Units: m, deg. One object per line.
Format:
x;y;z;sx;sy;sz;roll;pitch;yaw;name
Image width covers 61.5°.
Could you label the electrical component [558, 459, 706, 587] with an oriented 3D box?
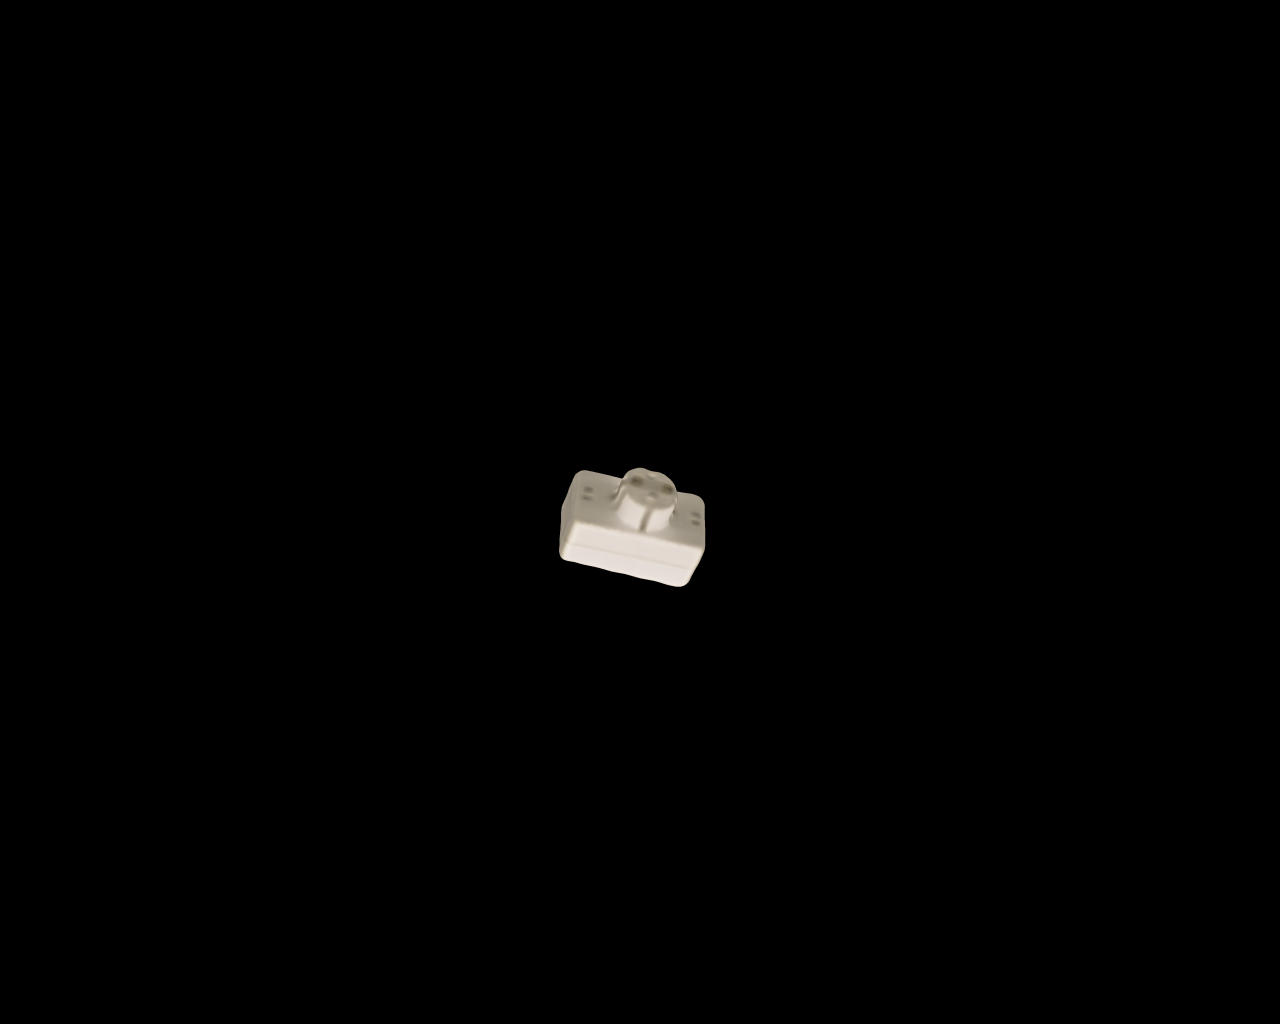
0.001;-0.003;0.650;0.083;0.047;0.075;13;-47;-12;electrical component
